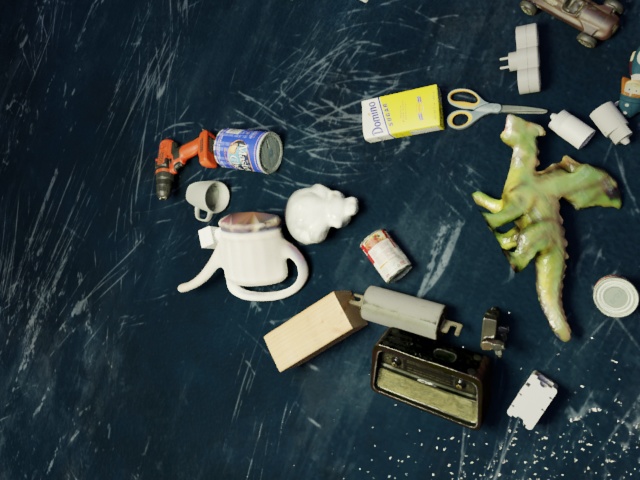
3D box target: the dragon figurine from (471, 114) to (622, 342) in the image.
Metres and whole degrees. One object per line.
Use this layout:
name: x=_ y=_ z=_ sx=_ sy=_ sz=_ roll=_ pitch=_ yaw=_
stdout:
dragon figurine: x=0.438 y=-0.047 z=0.957 sx=0.241 sy=0.122 sz=0.413 roll=-31 pitch=80 yaw=12

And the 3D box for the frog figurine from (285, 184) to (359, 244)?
frog figurine: x=0.004 y=-0.059 z=1.167 sx=0.159 sy=0.121 sz=0.140 roll=-3 pitch=64 yaw=39

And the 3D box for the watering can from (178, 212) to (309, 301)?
watering can: x=-0.199 y=0.042 z=1.239 sx=0.347 sy=0.105 sz=0.222 roll=-1 pitch=105 yaw=13
